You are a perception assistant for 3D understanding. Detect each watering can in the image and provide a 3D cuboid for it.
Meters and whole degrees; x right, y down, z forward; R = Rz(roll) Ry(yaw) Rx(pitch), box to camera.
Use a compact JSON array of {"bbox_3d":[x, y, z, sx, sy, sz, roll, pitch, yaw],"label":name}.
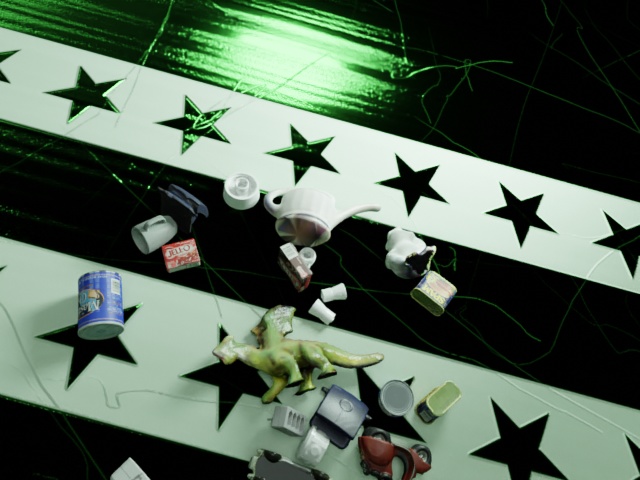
[{"bbox_3d":[0.004,-0.074,1.477,0.348,0.101,0.230,9,38,0],"label":"watering can"}]

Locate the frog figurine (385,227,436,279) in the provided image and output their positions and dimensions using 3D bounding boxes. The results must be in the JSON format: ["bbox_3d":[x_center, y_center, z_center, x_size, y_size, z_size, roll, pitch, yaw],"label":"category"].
[{"bbox_3d":[0.241,0.037,1.486,0.138,0.120,0.161,-33,34,-17],"label":"frog figurine"}]

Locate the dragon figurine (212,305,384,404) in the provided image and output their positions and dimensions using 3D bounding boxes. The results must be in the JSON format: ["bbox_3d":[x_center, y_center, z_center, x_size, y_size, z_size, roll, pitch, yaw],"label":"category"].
[{"bbox_3d":[-0.063,0.259,1.290,0.412,0.119,0.247,-10,53,-25],"label":"dragon figurine"}]
